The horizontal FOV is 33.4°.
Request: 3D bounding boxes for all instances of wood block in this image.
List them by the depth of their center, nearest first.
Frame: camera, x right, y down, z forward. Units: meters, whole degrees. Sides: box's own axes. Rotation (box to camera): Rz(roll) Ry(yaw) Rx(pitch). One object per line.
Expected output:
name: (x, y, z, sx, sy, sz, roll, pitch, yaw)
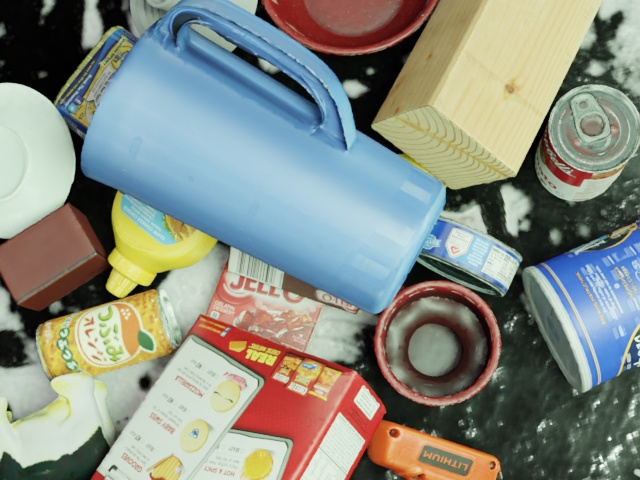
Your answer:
wood block: (0.138, -0.154, 0.830, 0.090, 0.090, 0.206, 35, 72, -20)

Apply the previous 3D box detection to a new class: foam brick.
foam brick: (-0.221, 0.016, 0.882, 0.078, 0.053, 0.051, -33, 78, -3)

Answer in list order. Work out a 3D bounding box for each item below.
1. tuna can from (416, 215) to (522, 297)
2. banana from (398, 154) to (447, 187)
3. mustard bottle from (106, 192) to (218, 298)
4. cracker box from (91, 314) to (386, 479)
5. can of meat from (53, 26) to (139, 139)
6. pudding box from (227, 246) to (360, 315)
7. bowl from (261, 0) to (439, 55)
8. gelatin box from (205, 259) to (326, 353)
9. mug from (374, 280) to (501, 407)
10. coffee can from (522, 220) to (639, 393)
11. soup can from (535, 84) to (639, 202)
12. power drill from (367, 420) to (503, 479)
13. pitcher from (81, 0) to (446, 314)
tuna can: (0.112, 0.012, 0.834, 0.086, 0.086, 0.034, 25, 84, 9)
banana: (0.036, -0.066, 0.884, 0.198, 0.037, 0.069, 2, 63, 5)
mustard bottle: (-0.115, -0.035, 0.869, 0.096, 0.058, 0.191, 37, 94, 23)
cracker box: (-0.073, 0.175, 0.775, 0.164, 0.072, 0.213, 15, 65, 39)
can of meat: (-0.163, -0.118, 0.900, 0.084, 0.057, 0.102, 36, 84, 13)
pudding box: (-0.006, 0.001, 0.851, 0.113, 0.039, 0.090, 20, 46, 6)
bowl: (0.027, -0.224, 0.903, 0.162, 0.055, 0.162, -1, 79, 5)
gelatin box: (-0.041, 0.048, 0.870, 0.089, 0.030, 0.073, 20, 81, 8)
mug: (0.082, 0.074, 0.827, 0.093, 0.081, 0.117, -39, 78, -3)
coffee can: (0.239, 0.041, 0.808, 0.140, 0.103, 0.103, -24, 78, 0)
soup can: (0.207, -0.073, 0.833, 0.068, 0.102, 0.068, -1, 79, 5)
power drill: (0.047, 0.232, 0.787, 0.184, 0.057, 0.187, 20, 81, -19)
pitcher: (-0.034, -0.056, 0.758, 0.243, 0.149, 0.145, 29, 85, 3)
